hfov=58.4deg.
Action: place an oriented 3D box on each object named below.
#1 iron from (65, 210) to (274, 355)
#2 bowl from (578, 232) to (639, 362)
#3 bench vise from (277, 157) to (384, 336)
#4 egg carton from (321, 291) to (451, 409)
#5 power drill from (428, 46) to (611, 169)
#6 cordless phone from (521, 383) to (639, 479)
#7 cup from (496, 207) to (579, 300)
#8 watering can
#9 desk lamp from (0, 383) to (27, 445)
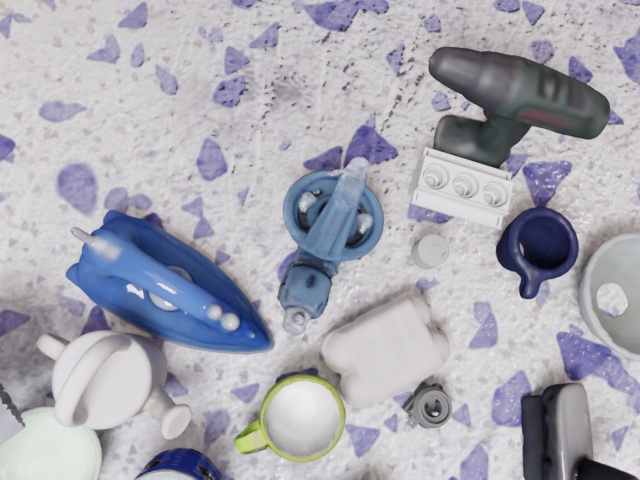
[{"bbox_3d":[-0.162,0.058,0.651,0.258,0.141,0.119,29,77,-1],"label":"iron"},{"bbox_3d":[0.408,0.078,0.757,0.167,0.074,0.167,1,79,-7],"label":"bowl"},{"bbox_3d":[0.018,0.003,0.645,0.121,0.219,0.207,3,79,-7],"label":"bench vise"},{"bbox_3d":[0.082,0.136,0.705,0.150,0.069,0.107,-28,84,-12],"label":"egg carton"},{"bbox_3d":[0.217,-0.155,0.708,0.229,0.208,0.076,9,78,-6],"label":"power drill"},{"bbox_3d":[0.313,0.242,0.656,0.094,0.185,0.147,-2,79,-7],"label":"cordless phone"},{"bbox_3d":[0.266,0.024,0.738,0.091,0.095,0.118,18,77,-3],"label":"cup"},{"bbox_3d":[-0.216,0.146,0.599,0.173,0.194,0.101,9,78,-6],"label":"watering can"},{"bbox_3d":[-0.383,0.186,0.560,0.203,0.213,0.118,-37,85,-12],"label":"desk lamp"}]
